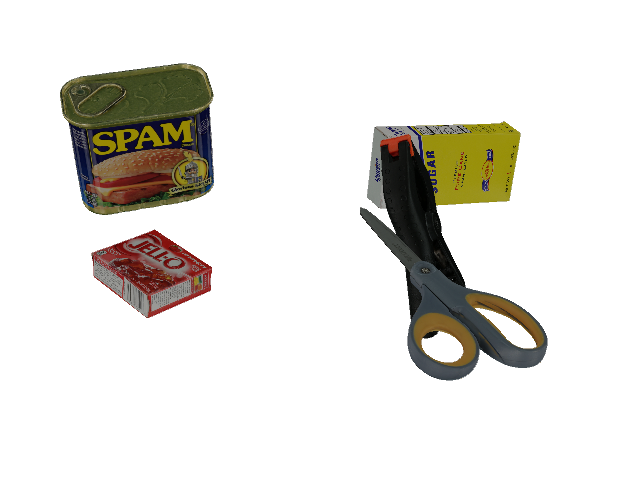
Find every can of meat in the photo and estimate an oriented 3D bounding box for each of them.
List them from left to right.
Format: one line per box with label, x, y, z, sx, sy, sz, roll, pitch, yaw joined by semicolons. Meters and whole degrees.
can of meat;-0.126;-0.070;0.753;0.102;0.084;0.057;-10;44;-12

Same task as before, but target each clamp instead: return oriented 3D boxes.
clamp;0.084;-0.002;0.921;0.039;0.171;0.120;-16;18;18

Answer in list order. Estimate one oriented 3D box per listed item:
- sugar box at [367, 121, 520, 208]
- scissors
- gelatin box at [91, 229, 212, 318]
sugar box;0.147;-0.090;1.277;0.176;0.093;0.048;-6;26;-21
scissors;0.062;0.035;0.725;0.096;0.016;0.202;-25;41;-33
gelatin box;-0.155;0.028;0.978;0.073;0.030;0.089;-23;41;-38
